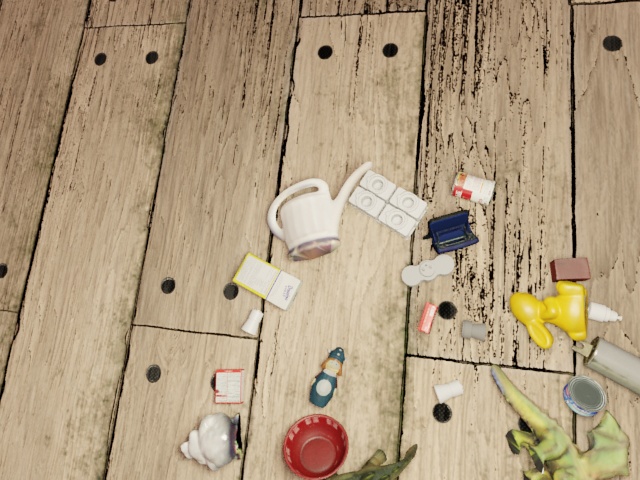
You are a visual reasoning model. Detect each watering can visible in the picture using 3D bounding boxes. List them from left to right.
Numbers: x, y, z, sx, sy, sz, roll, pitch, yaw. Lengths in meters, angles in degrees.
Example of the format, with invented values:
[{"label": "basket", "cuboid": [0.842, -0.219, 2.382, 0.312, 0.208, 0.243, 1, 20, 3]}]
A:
[{"label": "watering can", "cuboid": [0.004, -0.070, 1.393, 0.345, 0.103, 0.227, -20, 72, 26]}]

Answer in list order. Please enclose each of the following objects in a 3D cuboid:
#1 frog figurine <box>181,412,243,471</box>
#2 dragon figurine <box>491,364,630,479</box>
[{"label": "frog figurine", "cuboid": [-0.285, 0.520, 1.325, 0.159, 0.123, 0.137, -8, 95, 0]}, {"label": "dragon figurine", "cuboid": [0.569, 0.459, 1.165, 0.243, 0.120, 0.417, -11, 66, -8]}]
